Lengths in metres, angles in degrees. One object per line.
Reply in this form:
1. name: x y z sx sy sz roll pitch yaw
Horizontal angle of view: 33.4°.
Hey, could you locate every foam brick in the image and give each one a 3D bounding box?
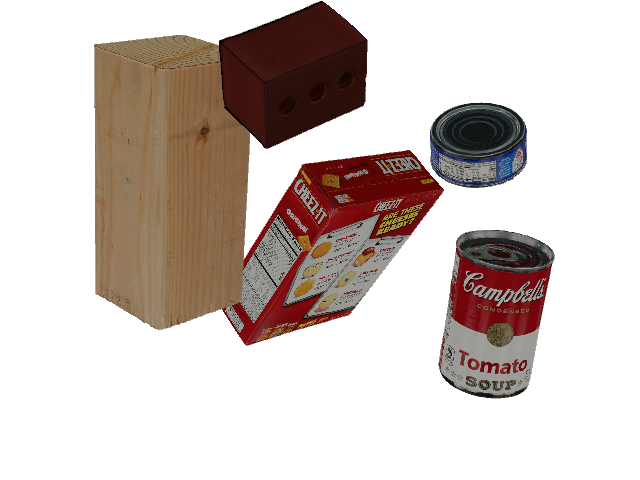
1. foam brick: -0.016 -0.102 0.653 0.078 0.053 0.051 -27 51 -24

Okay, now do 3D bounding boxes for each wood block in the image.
1. wood block: -0.117 -0.048 0.841 0.090 0.206 0.090 24 28 38

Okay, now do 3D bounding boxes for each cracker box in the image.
1. cracker box: 0.007 0.006 1.125 0.163 0.072 0.214 -12 -34 -44

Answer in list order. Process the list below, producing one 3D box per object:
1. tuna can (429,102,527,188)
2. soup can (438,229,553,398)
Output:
1. tuna can: 0.140 -0.086 0.945 0.086 0.034 0.086 -5 41 4
2. soup can: 0.123 0.052 0.757 0.068 0.102 0.068 5 22 -2
